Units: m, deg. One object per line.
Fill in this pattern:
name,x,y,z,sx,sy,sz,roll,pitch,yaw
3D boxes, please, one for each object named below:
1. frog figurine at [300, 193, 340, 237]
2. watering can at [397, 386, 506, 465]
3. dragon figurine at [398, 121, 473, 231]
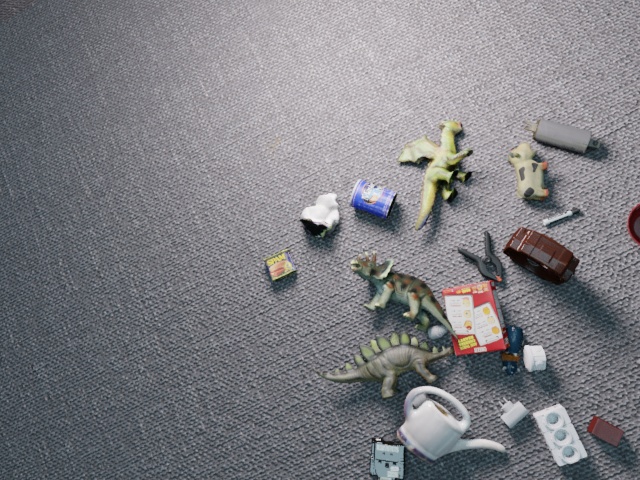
frog figurine,0.006,-0.093,1.843,0.137,0.120,0.163,2,45,20
watering can,0.391,0.612,1.612,0.347,0.105,0.223,40,99,-1
dragon figurine,0.381,-0.252,1.798,0.246,0.120,0.411,38,87,32
